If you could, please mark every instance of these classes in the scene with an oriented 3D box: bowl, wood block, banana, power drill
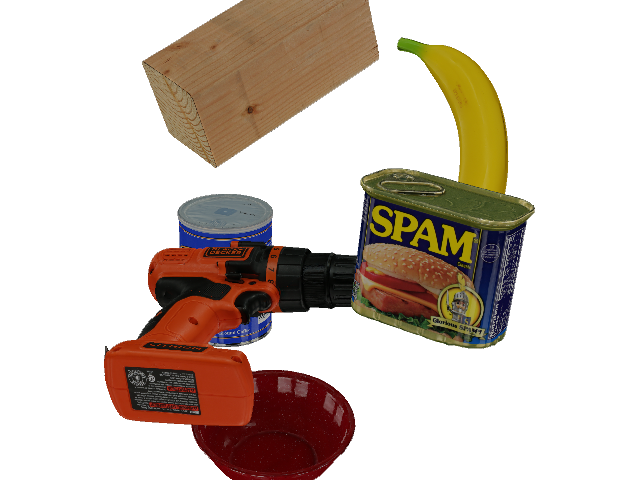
[{"bbox_3d":[-0.047,0.198,1.063,0.162,0.055,0.162,1,31,-1],"label":"bowl"},{"bbox_3d":[-0.053,-0.174,1.031,0.205,0.091,0.090,-36,47,-19],"label":"wood block"},{"bbox_3d":[0.112,-0.074,0.833,0.070,0.198,0.037,-15,-19,13],"label":"banana"},{"bbox_3d":[-0.060,0.060,0.774,0.184,0.057,0.187,-1,24,15],"label":"power drill"}]

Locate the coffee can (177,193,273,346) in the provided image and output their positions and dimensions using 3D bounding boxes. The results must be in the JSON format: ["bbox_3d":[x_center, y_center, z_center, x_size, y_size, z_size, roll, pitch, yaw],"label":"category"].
[{"bbox_3d":[-0.103,0.031,1.173,0.103,0.140,0.103,1,23,-1],"label":"coffee can"}]

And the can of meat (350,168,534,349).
[{"bbox_3d":[0.070,0.011,0.645,0.102,0.084,0.057,18,23,28],"label":"can of meat"}]
